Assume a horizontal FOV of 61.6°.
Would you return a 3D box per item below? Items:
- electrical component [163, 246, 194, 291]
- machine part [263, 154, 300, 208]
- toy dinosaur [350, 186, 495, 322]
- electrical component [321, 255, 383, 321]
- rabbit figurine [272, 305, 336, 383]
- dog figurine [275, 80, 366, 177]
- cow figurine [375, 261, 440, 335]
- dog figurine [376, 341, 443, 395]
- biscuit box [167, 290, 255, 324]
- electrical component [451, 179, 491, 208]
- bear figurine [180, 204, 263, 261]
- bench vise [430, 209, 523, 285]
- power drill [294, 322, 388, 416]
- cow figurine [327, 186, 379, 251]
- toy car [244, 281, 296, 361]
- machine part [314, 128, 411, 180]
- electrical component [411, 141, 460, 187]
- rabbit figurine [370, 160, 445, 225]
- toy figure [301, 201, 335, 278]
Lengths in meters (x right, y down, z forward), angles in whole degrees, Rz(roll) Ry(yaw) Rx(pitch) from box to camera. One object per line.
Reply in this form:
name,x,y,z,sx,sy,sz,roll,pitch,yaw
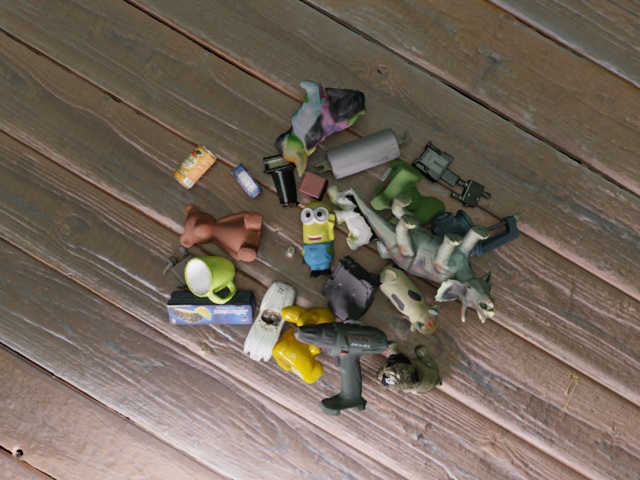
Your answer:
electrical component,-0.334,0.075,1.318,0.102,0.045,0.078,46,66,-2
machine part,-0.090,-0.145,1.321,0.084,0.039,0.138,-17,87,-8
toy dinosaur,0.229,0.027,1.193,0.405,0.131,0.192,30,129,28
electrical component,0.071,0.123,1.275,0.115,0.058,0.134,37,121,22
rabbit figurine,-0.036,0.222,1.275,0.173,0.122,0.162,-45,126,-23
dog figurine,-0.002,-0.254,1.255,0.192,0.108,0.219,11,110,-2
cow figurine,0.212,0.141,1.270,0.085,0.127,0.195,-40,87,3
dog figurine,0.219,0.315,1.236,0.172,0.190,0.121,9,90,-1
biscuit box,-0.260,0.163,1.296,0.203,0.063,0.059,-1,119,1
electrical component,0.372,-0.111,1.320,0.094,0.021,0.063,23,92,-9
bear figurine,-0.238,-0.023,1.277,0.196,0.132,0.120,13,88,-6
bench vise,0.374,0.013,1.272,0.241,0.129,0.223,-25,99,1
power drill,0.042,0.286,1.224,0.232,0.086,0.207,0,92,-26
cow figurine,0.082,-0.066,1.301,0.098,0.068,0.167,-24,89,0
toy car,-0.121,0.197,1.306,0.073,0.056,0.201,23,89,0
machine part,0.104,-0.207,1.299,0.243,0.079,0.079,-19,89,0
electrical component,0.290,-0.176,1.313,0.119,0.048,0.075,40,90,2
rabbit figurine,0.218,-0.086,1.282,0.170,0.121,0.159,32,93,-14
toy figure,-0.007,-0.004,1.298,0.082,0.089,0.180,-8,98,-13
